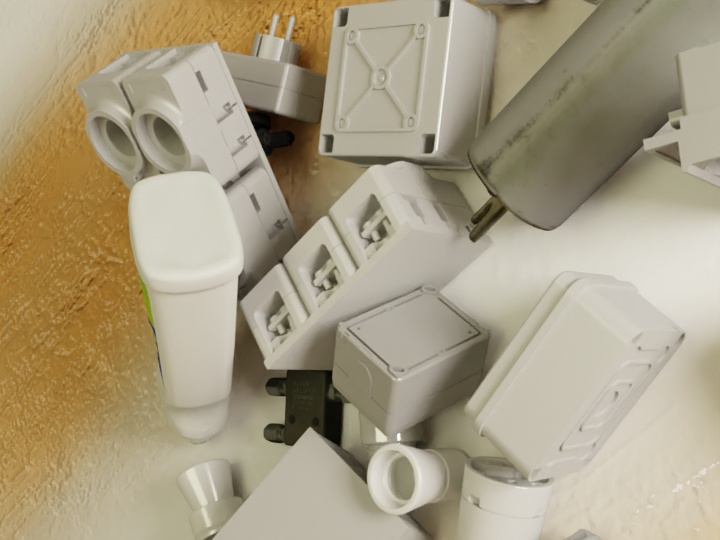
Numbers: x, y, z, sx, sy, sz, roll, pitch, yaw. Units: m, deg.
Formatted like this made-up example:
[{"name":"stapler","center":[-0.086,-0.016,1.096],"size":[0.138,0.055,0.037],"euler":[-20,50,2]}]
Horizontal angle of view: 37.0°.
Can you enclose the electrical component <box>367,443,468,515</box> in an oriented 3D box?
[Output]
[{"name":"electrical component","center":[0.042,0.133,0.694],"size":[0.044,0.065,0.044],"euler":[-6,81,41]}]

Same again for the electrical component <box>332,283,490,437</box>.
[{"name":"electrical component","center":[0.037,0.058,0.699],"size":[0.062,0.096,0.061],"euler":[40,138,36]}]

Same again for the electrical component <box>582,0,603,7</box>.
[{"name":"electrical component","center":[0.156,-0.190,0.645],"size":[0.043,0.043,0.081],"euler":[13,94,41]}]

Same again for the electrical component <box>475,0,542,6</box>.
[{"name":"electrical component","center":[0.115,-0.238,0.680],"size":[0.074,0.052,0.138],"euler":[9,91,41]}]

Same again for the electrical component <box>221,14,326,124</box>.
[{"name":"electrical component","center":[-0.067,-0.160,0.833],"size":[0.083,0.047,0.075],"euler":[19,98,40]}]

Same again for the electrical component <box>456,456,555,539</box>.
[{"name":"electrical component","center":[0.088,0.146,0.662],"size":[0.055,0.055,0.047],"euler":[16,100,41]}]

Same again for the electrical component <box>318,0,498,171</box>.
[{"name":"electrical component","center":[0.032,-0.126,0.737],"size":[0.109,0.056,0.108],"euler":[6,89,41]}]

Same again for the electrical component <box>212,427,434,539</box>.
[{"name":"electrical component","center":[-0.050,0.217,0.730],"size":[0.186,0.060,0.105],"euler":[-49,54,-1]}]

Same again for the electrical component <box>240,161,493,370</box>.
[{"name":"electrical component","center":[0.000,0.000,0.729],"size":[0.150,0.089,0.061],"euler":[-44,59,29]}]

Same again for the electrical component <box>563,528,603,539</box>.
[{"name":"electrical component","center":[0.140,0.183,0.619],"size":[0.062,0.043,0.043],"euler":[36,109,36]}]

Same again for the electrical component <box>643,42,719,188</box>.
[{"name":"electrical component","center":[0.205,-0.072,0.539],"size":[0.079,0.121,0.063],"euler":[-14,73,39]}]

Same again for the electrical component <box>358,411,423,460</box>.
[{"name":"electrical component","center":[0.022,0.115,0.729],"size":[0.043,0.043,0.062],"euler":[-11,79,40]}]

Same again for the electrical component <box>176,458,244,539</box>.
[{"name":"electrical component","center":[-0.115,0.181,0.839],"size":[0.045,0.045,0.055],"euler":[-39,62,31]}]

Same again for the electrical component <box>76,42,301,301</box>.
[{"name":"electrical component","center":[-0.124,-0.066,0.794],"size":[0.105,0.060,0.186],"euler":[5,128,41]}]

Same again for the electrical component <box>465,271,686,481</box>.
[{"name":"electrical component","center":[0.123,0.060,0.624],"size":[0.057,0.078,0.113],"euler":[45,114,31]}]
